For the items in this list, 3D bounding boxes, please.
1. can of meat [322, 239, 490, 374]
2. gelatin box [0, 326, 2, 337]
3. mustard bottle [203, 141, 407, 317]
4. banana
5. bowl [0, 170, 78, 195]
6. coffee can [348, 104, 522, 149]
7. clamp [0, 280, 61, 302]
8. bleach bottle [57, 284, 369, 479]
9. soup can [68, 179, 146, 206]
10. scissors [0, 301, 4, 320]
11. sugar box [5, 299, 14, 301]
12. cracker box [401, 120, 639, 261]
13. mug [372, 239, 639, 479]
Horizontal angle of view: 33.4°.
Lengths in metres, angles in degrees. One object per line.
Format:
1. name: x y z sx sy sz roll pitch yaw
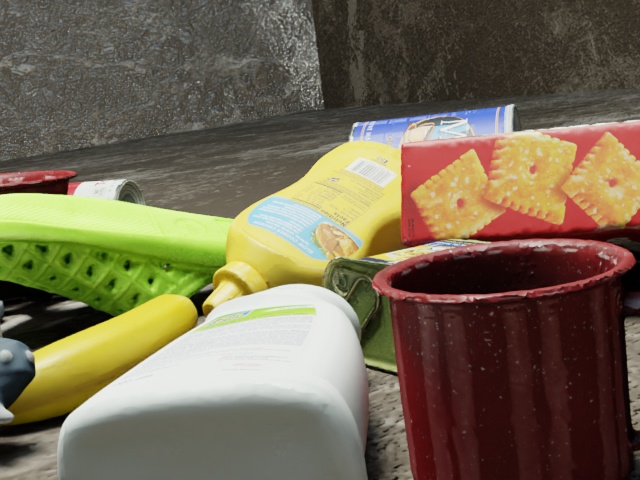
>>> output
1. can of meat: 0.065 0.032 0.562 0.083 0.057 0.102 -12 11 -35
2. gelatin box: -0.255 0.066 0.674 0.089 0.030 0.073 2 14 43
3. mustard bottle: -0.005 0.001 0.705 0.096 0.058 0.191 29 45 28
4. banana: -0.116 0.060 0.588 0.070 0.037 0.197 0 12 31
5. bowl: -0.276 -0.022 0.867 0.162 0.055 0.162 -5 8 0
6. coffee can: 0.104 -0.059 0.928 0.140 0.103 0.102 -5 10 16
7. clamp: -0.224 0.026 0.797 0.120 0.039 0.171 14 8 42
8. bleach bottle: -0.018 0.060 0.450 0.102 0.068 0.250 -5 8 10
9. soup can: -0.235 -0.025 1.075 0.102 0.068 0.068 -3 10 17
10. scissors: -0.292 0.069 0.726 0.096 0.016 0.201 -2 13 14
11. sugar box: -0.334 0.036 0.857 0.176 0.048 0.093 -12 11 -24
12. cracker box: 0.176 -0.022 0.658 0.214 0.072 0.164 -2 -7 24
13. mug: 0.081 0.048 0.384 0.117 0.081 0.093 -4 10 21
